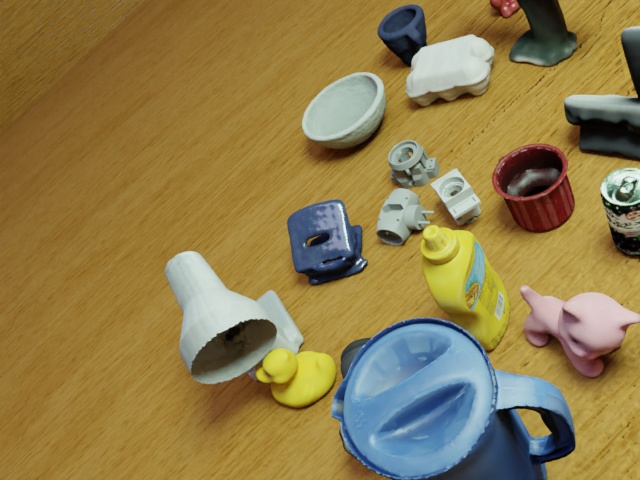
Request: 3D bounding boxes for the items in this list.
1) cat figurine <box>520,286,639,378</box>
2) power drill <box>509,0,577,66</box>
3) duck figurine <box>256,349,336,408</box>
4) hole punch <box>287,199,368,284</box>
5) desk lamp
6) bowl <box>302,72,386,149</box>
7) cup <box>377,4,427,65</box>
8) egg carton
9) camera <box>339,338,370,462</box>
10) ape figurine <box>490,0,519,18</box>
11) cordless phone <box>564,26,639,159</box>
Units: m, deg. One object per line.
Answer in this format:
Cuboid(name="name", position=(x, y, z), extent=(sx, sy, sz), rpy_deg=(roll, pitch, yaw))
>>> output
Cuboid(name="cat figurine", position=(0.268, 0.084, 0.603), extent=(0.067, 0.118, 0.127), rpy_deg=(-50, 42, -9))
Cuboid(name="power drill", position=(0.316, -0.377, 0.888), extent=(0.076, 0.209, 0.228), rpy_deg=(-50, 42, -10))
Cuboid(name="duck figurine", position=(-0.037, 0.177, 0.777), extent=(0.104, 0.086, 0.077), rpy_deg=(-21, 45, 21))
Cuboid(name="hole punch", position=(0.008, 0.003, 0.885), extent=(0.108, 0.091, 0.101), rpy_deg=(-18, 47, 24))
Cuboid(name="desk lamp", position=(-0.121, 0.116, 0.794), extent=(0.118, 0.214, 0.202), rpy_deg=(-41, 42, 1))
Cuboid(name="bowl", position=(0.055, -0.224, 1.055), extent=(0.167, 0.075, 0.167), rpy_deg=(-20, 46, 22))
Cuboid(name="cup", position=(0.172, -0.374, 1.078), extent=(0.091, 0.095, 0.117), rpy_deg=(-35, 42, 7))
Cuboid(name="egg carton", position=(0.223, -0.292, 0.990), extent=(0.149, 0.070, 0.107), rpy_deg=(-5, 53, 34))
Cuboid(name="camera", position=(0.079, 0.173, 0.681), extent=(0.143, 0.101, 0.136), rpy_deg=(-32, 42, 11))
Cuboid(name="ape figurine", position=(0.339, -0.464, 1.032), extent=(0.077, 0.092, 0.076), rpy_deg=(-10, 51, 31))
Cuboid(name="cordless phone", position=(0.374, -0.194, 0.708), extent=(0.147, 0.186, 0.094), rpy_deg=(15, 66, 43))
